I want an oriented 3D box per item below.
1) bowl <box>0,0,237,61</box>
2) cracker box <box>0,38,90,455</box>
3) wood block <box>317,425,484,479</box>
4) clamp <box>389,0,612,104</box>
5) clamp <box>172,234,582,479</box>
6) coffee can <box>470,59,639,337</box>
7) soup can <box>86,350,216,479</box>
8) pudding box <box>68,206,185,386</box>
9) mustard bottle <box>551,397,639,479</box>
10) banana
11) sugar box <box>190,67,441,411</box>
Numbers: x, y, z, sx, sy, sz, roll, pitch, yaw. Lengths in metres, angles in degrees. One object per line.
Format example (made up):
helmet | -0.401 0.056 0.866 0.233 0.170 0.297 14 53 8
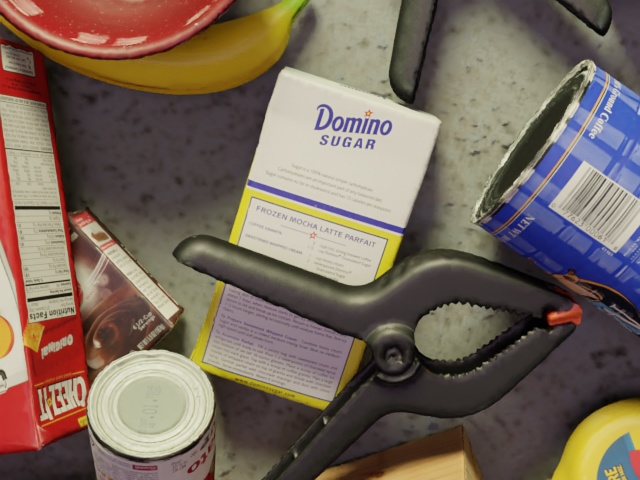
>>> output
bowl | -0.101 -0.171 0.545 0.162 0.055 0.162 0 96 4
cracker box | -0.220 0.010 0.585 0.164 0.072 0.214 -8 90 18
wood block | 0.001 0.192 0.616 0.206 0.090 0.090 -20 99 10
clamp | 0.065 -0.160 0.563 0.120 0.039 0.171 -28 92 5
clamp | 0.030 0.049 0.569 0.210 0.036 0.164 -19 104 5
coffee can | 0.164 -0.011 0.550 0.140 0.102 0.103 34 103 -1
soup can | -0.091 0.114 0.581 0.068 0.068 0.102 12 139 4
pudding box | -0.149 0.050 0.629 0.113 0.039 0.090 -43 93 12
mustard bottle | 0.196 0.132 0.599 0.192 0.058 0.096 -23 99 11
banana | -0.103 -0.117 0.594 0.198 0.037 0.069 6 80 3
sugar box | -0.004 0.001 0.600 0.093 0.048 0.176 18 100 -3
